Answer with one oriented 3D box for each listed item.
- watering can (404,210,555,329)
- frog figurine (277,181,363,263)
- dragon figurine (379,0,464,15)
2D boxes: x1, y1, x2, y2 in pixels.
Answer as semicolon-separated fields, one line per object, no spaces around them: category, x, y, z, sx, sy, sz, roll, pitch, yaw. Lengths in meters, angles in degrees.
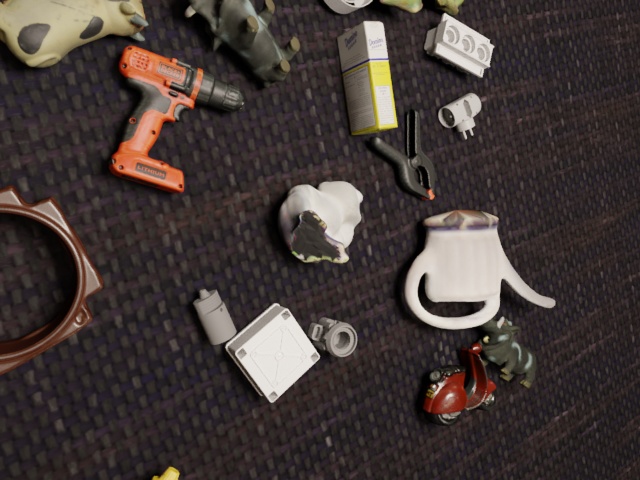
watering can;0.312;0.053;0.997;0.348;0.104;0.224;-3;91;-22
frog figurine;0.003;-0.043;0.855;0.136;0.120;0.163;37;38;-16
dragon figurine;0.225;-0.552;0.976;0.418;0.122;0.238;-46;130;-35
